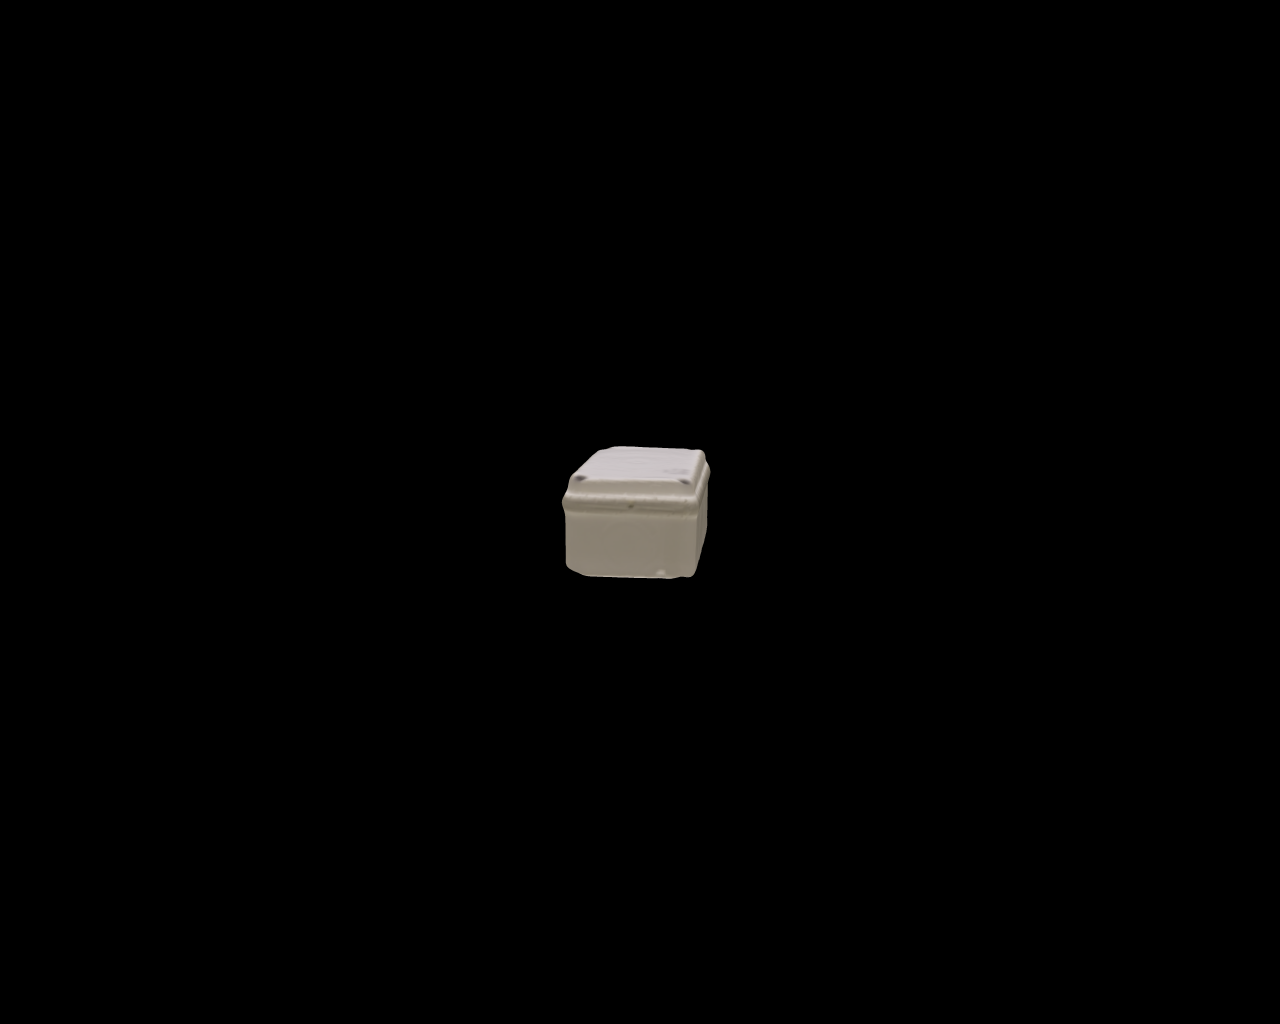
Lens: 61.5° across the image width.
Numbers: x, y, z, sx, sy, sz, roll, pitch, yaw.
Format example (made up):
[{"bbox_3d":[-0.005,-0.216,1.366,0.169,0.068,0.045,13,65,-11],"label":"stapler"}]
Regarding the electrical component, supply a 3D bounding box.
[{"bbox_3d":[0.001,-0.003,0.650,0.078,0.057,0.113,2,14,7],"label":"electrical component"}]
